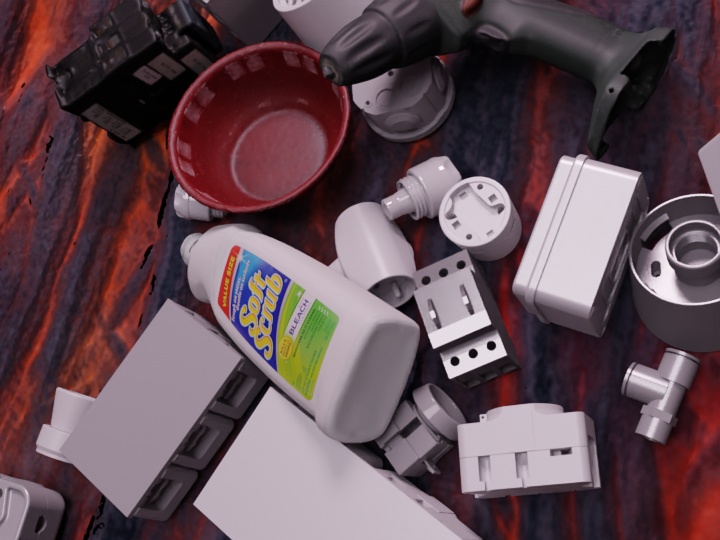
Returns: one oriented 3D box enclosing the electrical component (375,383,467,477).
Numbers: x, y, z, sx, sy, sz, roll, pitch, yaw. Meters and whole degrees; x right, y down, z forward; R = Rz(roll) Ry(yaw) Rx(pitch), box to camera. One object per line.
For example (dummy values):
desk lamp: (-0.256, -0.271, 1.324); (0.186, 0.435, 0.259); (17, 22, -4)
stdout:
electrical component: (0.045, 0.117, 0.791); (0.055, 0.048, 0.066); (-44, 62, 13)

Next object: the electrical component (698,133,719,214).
electrical component: (0.293, -0.046, 0.703); (0.109, 0.056, 0.108); (-2, 66, -23)

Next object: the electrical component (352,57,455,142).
electrical component: (0.034, -0.149, 0.878); (0.080, 0.051, 0.080); (-7, 71, 21)

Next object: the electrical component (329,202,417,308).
electrical component: (0.000, 0.000, 0.846); (0.079, 0.044, 0.077); (-41, 49, 25)

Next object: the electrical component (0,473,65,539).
electrical component: (-0.299, 0.201, 0.899); (0.095, 0.059, 0.053); (10, 77, 25)

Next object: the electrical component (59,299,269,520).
electrical component: (-0.154, 0.114, 0.865); (0.089, 0.062, 0.150); (35, 89, 28)

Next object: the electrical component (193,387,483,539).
electrical component: (-0.015, 0.183, 0.781); (0.186, 0.060, 0.105); (35, 92, 28)

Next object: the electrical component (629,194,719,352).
electrical component: (0.237, -0.001, 0.751); (0.099, 0.064, 0.099); (-11, 56, 17)

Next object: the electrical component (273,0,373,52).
electrical component: (-0.025, -0.243, 0.903); (0.108, 0.060, 0.108); (-30, 39, 27)

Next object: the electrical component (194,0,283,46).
electrical component: (-0.084, -0.284, 0.949); (0.062, 0.089, 0.150); (42, 92, 28)

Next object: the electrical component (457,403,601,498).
electrical component: (0.118, 0.126, 0.754); (0.089, 0.050, 0.055); (-9, 70, 19)

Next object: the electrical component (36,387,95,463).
electrical component: (-0.244, 0.132, 0.907); (0.045, 0.045, 0.055); (14, 80, 26)

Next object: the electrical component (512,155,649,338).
electrical component: (0.159, -0.017, 0.768); (0.057, 0.078, 0.113); (18, 81, 24)

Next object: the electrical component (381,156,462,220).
electrical component: (0.048, -0.060, 0.841); (0.062, 0.043, 0.043); (-26, 63, -11)

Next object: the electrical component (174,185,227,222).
electrical component: (-0.127, -0.058, 0.927); (0.061, 0.035, 0.035); (8, 76, 4)

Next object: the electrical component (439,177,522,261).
electrical component: (0.094, -0.037, 0.819); (0.055, 0.047, 0.055); (-7, 71, 21)
